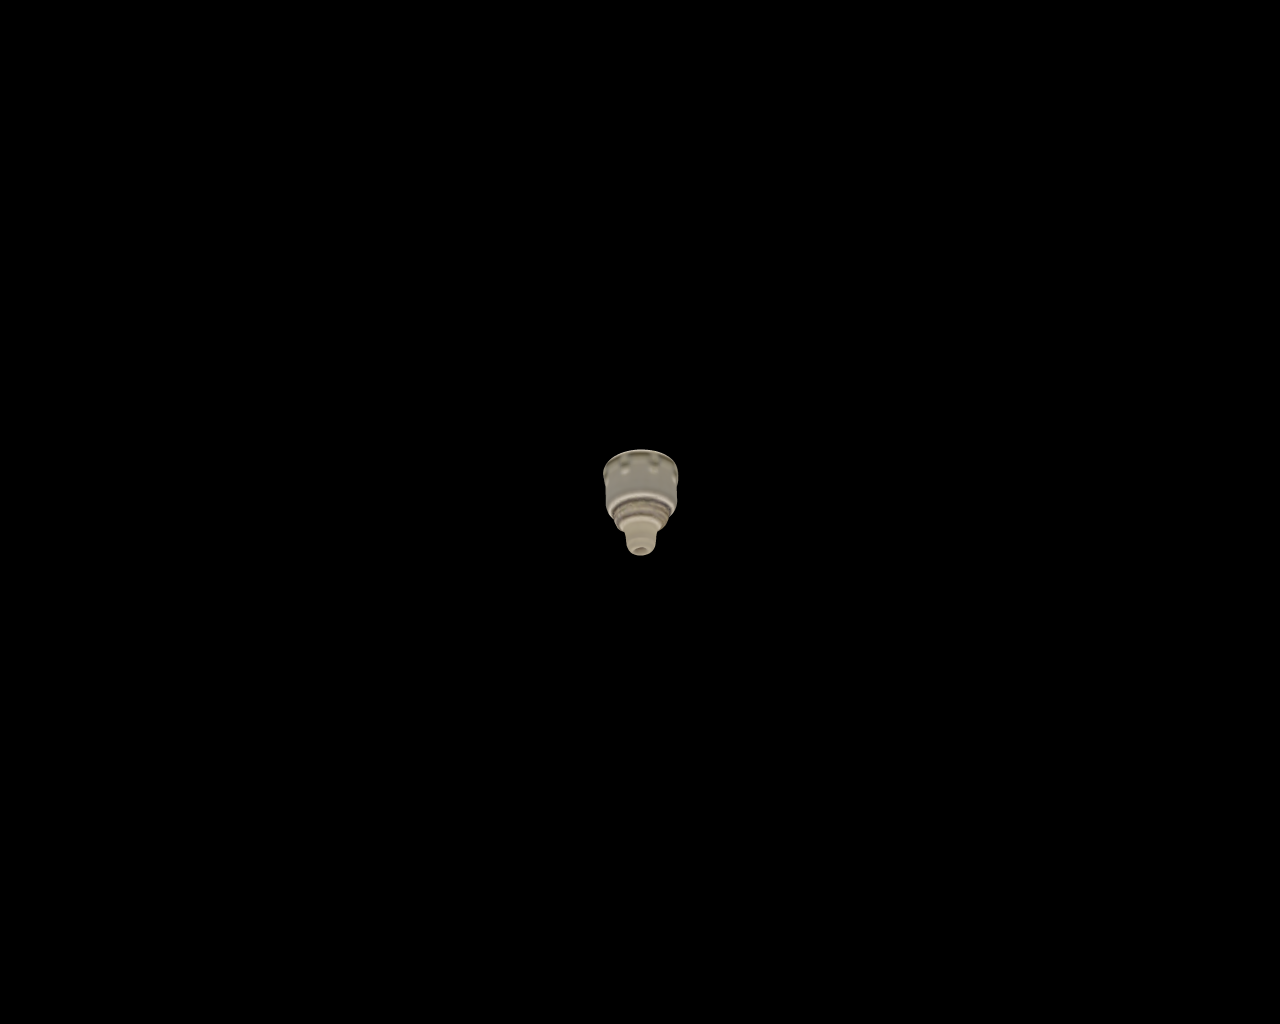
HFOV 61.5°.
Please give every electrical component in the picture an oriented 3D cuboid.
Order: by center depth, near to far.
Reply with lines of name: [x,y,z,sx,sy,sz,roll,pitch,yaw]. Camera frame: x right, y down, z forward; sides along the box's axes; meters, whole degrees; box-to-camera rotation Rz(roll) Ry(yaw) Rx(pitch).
electrical component: [0.001,-0.003,0.650,0.048,0.062,0.048,0,-29,0]
